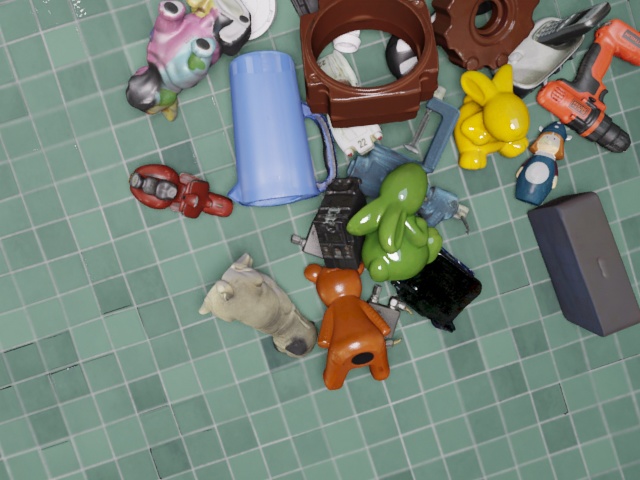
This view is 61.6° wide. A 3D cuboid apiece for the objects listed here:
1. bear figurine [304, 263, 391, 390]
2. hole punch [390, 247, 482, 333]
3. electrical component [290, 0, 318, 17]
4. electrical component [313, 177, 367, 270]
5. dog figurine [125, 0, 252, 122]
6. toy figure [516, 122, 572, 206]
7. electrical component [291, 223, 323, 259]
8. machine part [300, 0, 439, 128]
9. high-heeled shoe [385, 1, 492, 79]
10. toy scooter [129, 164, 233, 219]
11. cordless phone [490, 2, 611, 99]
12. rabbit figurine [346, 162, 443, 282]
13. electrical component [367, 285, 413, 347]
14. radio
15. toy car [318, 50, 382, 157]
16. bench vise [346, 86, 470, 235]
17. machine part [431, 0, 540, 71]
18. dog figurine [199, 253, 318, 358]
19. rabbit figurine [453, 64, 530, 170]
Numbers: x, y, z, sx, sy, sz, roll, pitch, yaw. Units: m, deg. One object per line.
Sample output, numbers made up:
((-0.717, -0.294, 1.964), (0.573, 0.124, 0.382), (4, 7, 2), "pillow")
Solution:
((0.042, 0.132, 0.911), (0.120, 0.196, 0.131), (-11, 135, -10), "bear figurine")
((0.204, 0.074, 0.937), (0.142, 0.092, 0.115), (38, 110, -8), "hole punch")
((-0.026, -0.417, 0.901), (0.048, 0.075, 0.119), (-27, 98, -1), "electrical component")
((0.042, -0.018, 0.876), (0.058, 0.115, 0.134), (3, 135, 22), "electrical component")
((-0.220, -0.288, 0.866), (0.108, 0.219, 0.191), (47, 51, -7), "dog figurine")
((0.392, -0.137, 0.938), (0.064, 0.058, 0.154), (20, 92, -5), "toy figure")
((-0.002, -0.003, 0.947), (0.094, 0.021, 0.063), (18, 92, -7), "electrical component")
((0.072, -0.281, 0.824), (0.201, 0.087, 0.201), (-6, 72, 2), "machine part")
((0.233, -0.353, 0.913), (0.249, 0.086, 0.145), (-8, 95, 4), "high-heeled shoe")
((-0.235, -0.077, 0.881), (0.184, 0.135, 0.075), (17, 94, -2), "toy scooter")
((0.375, -0.306, 0.867), (0.146, 0.184, 0.088), (-43, 98, 0), "cordless phone")
((0.108, -0.032, 0.813), (0.121, 0.159, 0.170), (24, 125, 31), "rabbit figurine")
((0.114, 0.140, 0.949), (0.078, 0.045, 0.102), (24, 92, -5), "electrical component")
((0.443, 0.038, 0.913), (0.073, 0.131, 0.229), (-20, 93, -2), "radio")
((0.040, -0.226, 0.889), (0.073, 0.056, 0.202), (-28, 64, 14), "toy car")
((0.172, -0.131, 0.896), (0.224, 0.129, 0.240), (24, 104, 5), "bench vise")
((0.265, -0.361, 0.861), (0.179, 0.056, 0.179), (-10, 124, -16), "machine part")
((-0.085, 0.124, 0.883), (0.190, 0.172, 0.121), (39, 102, 4), "dog figurine")
((0.292, -0.200, 0.876), (0.122, 0.173, 0.162), (-8, 98, 2), "rabbit figurine")
